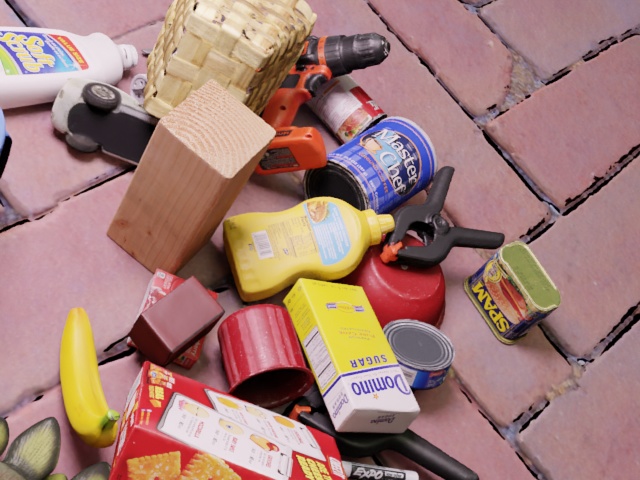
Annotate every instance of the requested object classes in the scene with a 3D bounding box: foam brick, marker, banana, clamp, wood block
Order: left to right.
[{"bbox_3d":[-0.219,0.140,1.015,0.037,0.070,0.198,19,17,-32],"label":"banana"},{"bbox_3d":[-0.145,0.084,1.076,0.051,0.053,0.078,47,52,6],"label":"foam brick"},{"bbox_3d":[-0.138,-0.057,1.115,0.090,0.206,0.090,40,49,2],"label":"wood block"},{"bbox_3d":[0.047,0.246,1.127,0.121,0.020,0.020,13,53,-20],"label":"marker"},{"bbox_3d":[0.070,0.201,1.152,0.209,0.036,0.164,1,47,-26],"label":"clamp"},{"bbox_3d":[0.133,-0.024,1.271,0.171,0.039,0.120,-17,65,-36],"label":"clamp"}]

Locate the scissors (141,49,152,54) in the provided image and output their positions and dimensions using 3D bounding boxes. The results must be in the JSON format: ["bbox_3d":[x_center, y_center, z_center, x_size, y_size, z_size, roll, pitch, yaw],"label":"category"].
[{"bbox_3d":[-0.120,-0.218,1.361,0.201,0.016,0.096,-15,67,-34],"label":"scissors"}]

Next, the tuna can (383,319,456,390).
[{"bbox_3d":[0.106,0.129,1.197,0.086,0.034,0.086,11,33,-8],"label":"tuna can"}]

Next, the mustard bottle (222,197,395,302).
[{"bbox_3d":[-0.008,0.002,1.202,0.191,0.058,0.096,-14,66,-12],"label":"mustard bottle"}]

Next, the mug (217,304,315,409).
[{"bbox_3d":[-0.054,0.125,1.122,0.117,0.093,0.081,29,35,-49],"label":"mug"}]

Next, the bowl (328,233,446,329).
[{"bbox_3d":[0.090,0.043,1.266,0.162,0.055,0.162,14,53,-19],"label":"bowl"}]

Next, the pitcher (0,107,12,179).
[{"bbox_3d":[-0.357,-0.057,0.976,0.144,0.243,0.149,13,59,-23],"label":"pitcher"}]

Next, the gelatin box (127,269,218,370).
[{"bbox_3d":[-0.154,0.082,1.127,0.073,0.030,0.089,24,51,-12],"label":"gelatin box"}]

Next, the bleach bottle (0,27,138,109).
[{"bbox_3d":[-0.327,-0.203,1.214,0.250,0.068,0.102,-15,66,-37],"label":"bleach bottle"}]

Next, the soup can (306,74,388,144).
[{"bbox_3d":[0.028,-0.174,1.374,0.102,0.069,0.068,48,50,10],"label":"soup can"}]

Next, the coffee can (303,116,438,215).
[{"bbox_3d":[0.063,-0.078,1.303,0.103,0.103,0.140,48,50,9],"label":"coffee can"}]

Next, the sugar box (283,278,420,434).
[{"bbox_3d":[0.032,0.123,1.141,0.093,0.048,0.176,8,39,-36],"label":"sugar box"}]

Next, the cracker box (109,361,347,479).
[{"bbox_3d":[-0.084,0.208,1.001,0.213,0.072,0.164,24,10,-11],"label":"cracker box"}]

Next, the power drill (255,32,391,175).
[{"bbox_3d":[-0.013,-0.169,1.277,0.057,0.185,0.187,55,38,-42],"label":"power drill"}]

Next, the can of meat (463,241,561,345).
[{"bbox_3d":[0.237,0.064,1.310,0.057,0.084,0.102,-20,70,-36],"label":"can of meat"}]
